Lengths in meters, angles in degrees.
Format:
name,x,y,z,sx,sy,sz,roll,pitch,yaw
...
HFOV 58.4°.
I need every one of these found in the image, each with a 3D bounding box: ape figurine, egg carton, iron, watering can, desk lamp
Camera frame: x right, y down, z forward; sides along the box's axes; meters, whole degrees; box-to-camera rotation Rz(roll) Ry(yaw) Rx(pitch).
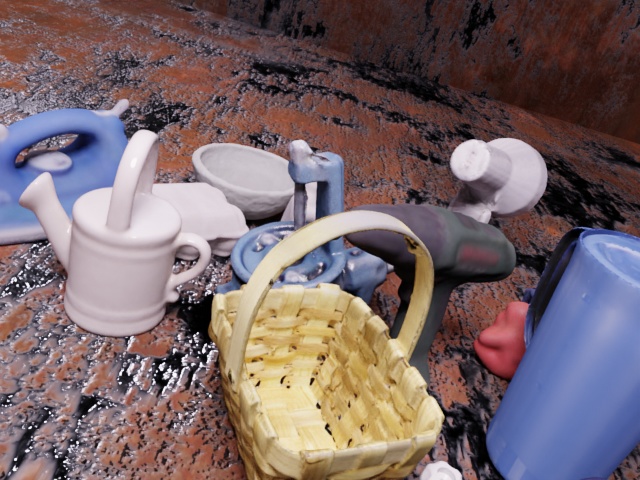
name,x,y,z,sx,sy,sz,roll,pitch,yaw
ape figurine,0.227,0.113,0.682,0.078,0.092,0.076,9,29,-17
egg carton,-0.171,-0.023,0.715,0.151,0.069,0.107,-8,37,-40
iron,-0.321,-0.088,0.664,0.118,0.141,0.259,29,29,20
watering can,-0.192,-0.013,0.547,0.173,0.194,0.100,4,30,-25
desk lamp,0.225,-0.049,0.847,0.204,0.213,0.117,-13,41,-45

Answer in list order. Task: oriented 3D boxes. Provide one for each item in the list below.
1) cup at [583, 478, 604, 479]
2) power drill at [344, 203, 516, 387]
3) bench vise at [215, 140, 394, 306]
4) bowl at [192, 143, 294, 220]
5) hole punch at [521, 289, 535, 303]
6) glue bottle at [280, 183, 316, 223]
name,x,y,z,sx,sy,sz,roll,pitch,yaw
cup,0.195,0.243,0.419,0.118,0.095,0.091,3,31,-27
power drill,0.092,0.058,0.574,0.230,0.208,0.075,-4,35,-37
bench vise,-0.002,-0.004,0.618,0.208,0.220,0.121,-12,40,-44
bowl,-0.110,-0.077,0.847,0.167,0.075,0.167,14,27,-7
hole punch,0.315,0.101,0.758,0.108,0.091,0.101,25,28,13
glue bottle,-0.023,-0.021,0.689,0.037,0.173,0.078,8,29,-19
